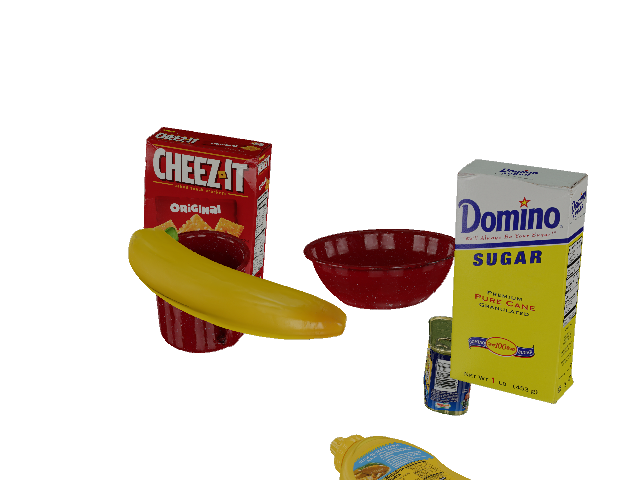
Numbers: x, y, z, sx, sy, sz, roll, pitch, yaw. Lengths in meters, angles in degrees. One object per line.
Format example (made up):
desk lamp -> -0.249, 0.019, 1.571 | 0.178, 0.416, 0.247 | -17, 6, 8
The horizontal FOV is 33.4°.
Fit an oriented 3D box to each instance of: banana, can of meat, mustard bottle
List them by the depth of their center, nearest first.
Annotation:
banana -> -0.071, 0.024, 0.696 | 0.069, 0.037, 0.198 | -22, 33, -36
mustard bottle -> 0.074, 0.224, 0.964 | 0.096, 0.058, 0.192 | -18, 27, -34
can of meat -> 0.154, 0.150, 1.278 | 0.057, 0.084, 0.102 | 6, 19, 3

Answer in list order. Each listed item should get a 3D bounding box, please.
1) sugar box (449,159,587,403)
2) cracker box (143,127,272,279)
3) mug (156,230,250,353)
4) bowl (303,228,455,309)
sugar box -> 0.151, 0.031, 0.827 | 0.093, 0.176, 0.048 | 10, 24, 30
cracker box -> -0.160, -0.037, 1.488 | 0.164, 0.214, 0.072 | 10, 23, 11
mug -> -0.102, 0.053, 0.963 | 0.093, 0.081, 0.117 | -18, 35, -27
bowl -> 0.064, 0.032, 1.091 | 0.162, 0.055, 0.162 | -3, 13, 1
